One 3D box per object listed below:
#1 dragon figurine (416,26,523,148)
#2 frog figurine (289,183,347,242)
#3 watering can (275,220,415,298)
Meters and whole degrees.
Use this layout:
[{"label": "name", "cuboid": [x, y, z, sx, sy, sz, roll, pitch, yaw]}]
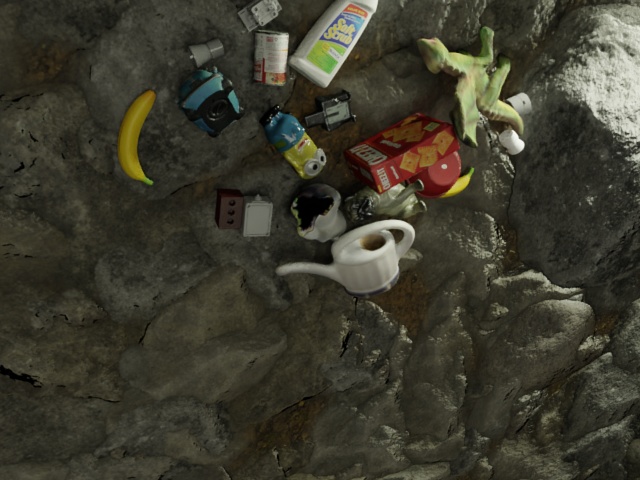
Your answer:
[{"label": "dragon figurine", "cuboid": [0.350, -0.311, 1.164, 0.405, 0.122, 0.247, 44, 61, -28]}, {"label": "frog figurine", "cuboid": [0.004, -0.062, 1.228, 0.137, 0.124, 0.159, -64, 155, 4]}, {"label": "watering can", "cuboid": [0.074, 0.061, 1.275, 0.348, 0.106, 0.219, -21, 137, -2]}]
